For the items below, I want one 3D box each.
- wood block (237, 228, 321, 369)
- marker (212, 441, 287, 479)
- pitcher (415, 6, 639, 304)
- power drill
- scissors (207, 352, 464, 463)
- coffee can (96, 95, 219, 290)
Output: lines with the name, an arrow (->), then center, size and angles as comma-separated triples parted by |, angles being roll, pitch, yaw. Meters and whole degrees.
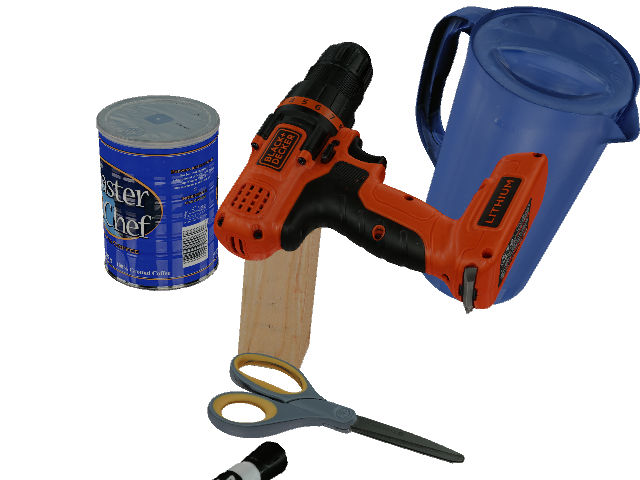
wood block -> -0.057, 0.064, 1.470 | 0.090, 0.206, 0.090 | 9, 21, 6
marker -> -0.054, 0.130, 0.528 | 0.020, 0.020, 0.120 | 0, 15, 33
pitcher -> 0.149, -0.067, 0.888 | 0.145, 0.149, 0.243 | 7, -44, -8
power drill -> 0.047, -0.044, 0.694 | 0.188, 0.184, 0.057 | 18, -29, 20
scissors -> -0.001, 0.142, 0.806 | 0.202, 0.016, 0.096 | 26, 40, 31
coffee can -> -0.139, -0.042, 0.925 | 0.103, 0.140, 0.103 | 2, 29, -1
